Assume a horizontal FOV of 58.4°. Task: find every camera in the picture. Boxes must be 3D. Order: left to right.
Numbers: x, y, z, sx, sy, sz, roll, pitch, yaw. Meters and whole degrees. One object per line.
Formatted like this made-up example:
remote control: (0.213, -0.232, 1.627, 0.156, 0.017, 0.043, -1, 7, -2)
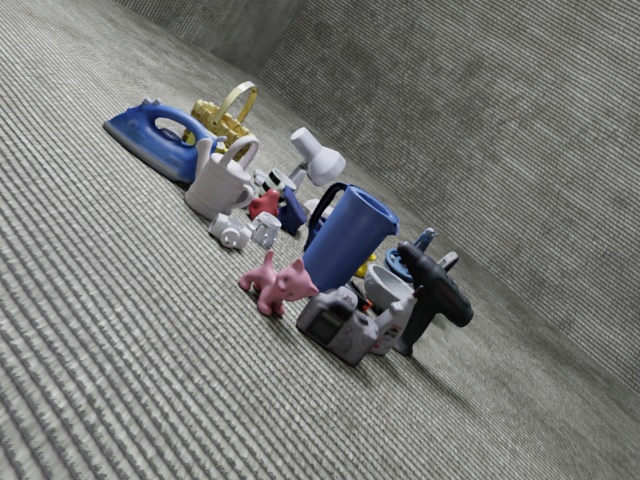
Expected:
camera: (0.043, 0.143, 1.090, 0.143, 0.100, 0.137, 36, 15, -3)

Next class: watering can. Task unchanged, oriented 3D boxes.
watering can: (-0.204, -0.147, 1.223, 0.173, 0.194, 0.101, 36, 15, -4)

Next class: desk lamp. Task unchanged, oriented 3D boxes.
desk lamp: (-0.058, -0.216, 1.723, 0.204, 0.213, 0.117, 30, 16, -23)

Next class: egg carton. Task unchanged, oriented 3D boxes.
egg carton: (0.016, -0.059, 1.697, 0.151, 0.069, 0.107, 27, 18, -34)

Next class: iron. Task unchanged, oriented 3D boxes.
iron: (-0.342, -0.239, 1.287, 0.259, 0.141, 0.118, 34, 15, -11)

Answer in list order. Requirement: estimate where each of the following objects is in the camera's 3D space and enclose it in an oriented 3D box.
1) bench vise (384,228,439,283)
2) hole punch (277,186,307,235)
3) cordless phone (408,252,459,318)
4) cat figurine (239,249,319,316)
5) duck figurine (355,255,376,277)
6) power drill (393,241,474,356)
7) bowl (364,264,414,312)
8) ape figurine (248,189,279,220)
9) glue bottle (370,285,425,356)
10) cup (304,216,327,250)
bench vise: (0.246, 0.044, 1.616, 0.121, 0.219, 0.207, 35, 15, -6)
hole punch: (-0.075, -0.080, 1.514, 0.101, 0.091, 0.108, 34, 15, -12)
cordless phone: (0.343, 0.121, 1.672, 0.094, 0.185, 0.147, 32, 16, -18)
cat figurine: (-0.067, 0.072, 1.022, 0.127, 0.117, 0.067, 45, 17, 29)
duck figurine: (0.105, 0.044, 1.558, 0.105, 0.086, 0.077, 29, 17, -26)
power drill: (0.212, 0.142, 1.268, 0.230, 0.208, 0.075, 36, 15, -4)
bowl: (0.170, 0.139, 1.438, 0.168, 0.074, 0.167, 34, 15, -10)
ape figurine: (-0.130, -0.084, 1.401, 0.078, 0.092, 0.076, 33, 15, -13)
glue bottle: (0.153, 0.158, 1.156, 0.078, 0.173, 0.037, 23, 20, -43)
cup: (0.013, 0.005, 1.449, 0.118, 0.095, 0.091, 29, 17, -28)
